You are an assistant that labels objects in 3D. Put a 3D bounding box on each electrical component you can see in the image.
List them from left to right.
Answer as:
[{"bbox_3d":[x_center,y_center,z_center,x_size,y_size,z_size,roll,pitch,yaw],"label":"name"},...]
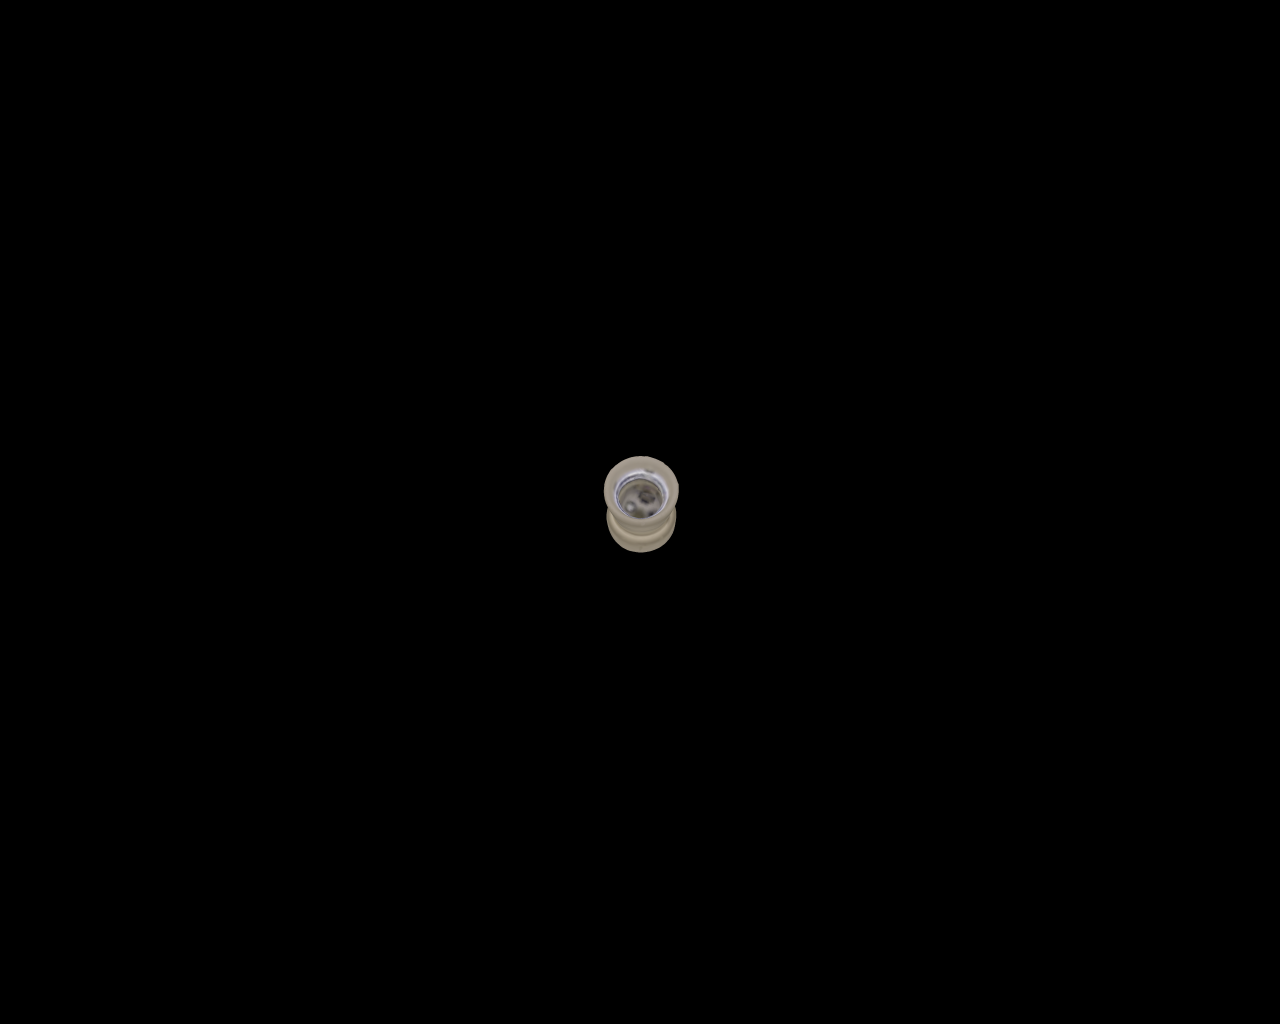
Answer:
[{"bbox_3d":[0.001,-0.003,0.650,0.045,0.045,0.055,0,-24,0],"label":"electrical component"}]
